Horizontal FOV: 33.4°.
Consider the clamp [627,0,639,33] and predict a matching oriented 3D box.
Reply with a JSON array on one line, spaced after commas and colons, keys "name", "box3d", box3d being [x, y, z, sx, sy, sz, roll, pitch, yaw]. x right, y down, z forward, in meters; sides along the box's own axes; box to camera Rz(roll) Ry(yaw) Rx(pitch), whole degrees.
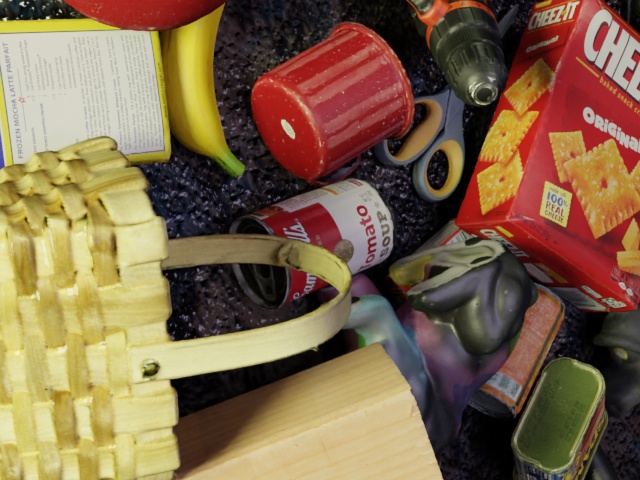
[{"name": "clamp", "box3d": [0.294, -0.158, 0.988, 0.120, 0.039, 0.171, -40, 115, -23]}]

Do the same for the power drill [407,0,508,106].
[{"name": "power drill", "box3d": [0.051, -0.187, 0.756, 0.187, 0.057, 0.184, 32, 29, -29]}]

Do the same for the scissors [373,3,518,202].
[{"name": "scissors", "box3d": [0.121, -0.108, 0.877, 0.201, 0.016, 0.096, -39, 113, -29]}]

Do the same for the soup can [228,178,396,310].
[{"name": "soup can", "box3d": [-0.005, 0.001, 0.755, 0.102, 0.069, 0.068, -21, 102, -35]}]

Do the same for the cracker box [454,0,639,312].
[{"name": "cracker box", "box3d": [0.218, -0.069, 0.874, 0.164, 0.072, 0.213, 32, 71, -29]}]

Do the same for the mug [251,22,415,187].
[{"name": "mug", "box3d": [0.006, -0.087, 0.760, 0.081, 0.093, 0.117, -33, 144, -26]}]

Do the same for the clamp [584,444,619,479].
[{"name": "clamp", "box3d": [0.269, 0.252, 0.918, 0.164, 0.036, 0.210, 33, 40, -26]}]

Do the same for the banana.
[{"name": "banana", "box3d": [-0.077, -0.144, 0.726, 0.069, 0.037, 0.198, 10, 84, -46]}]

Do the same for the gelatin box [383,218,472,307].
[{"name": "gelatin box", "box3d": [0.103, 0.035, 0.854, 0.089, 0.030, 0.073, -40, 110, -28]}]

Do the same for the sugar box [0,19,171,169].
[{"name": "sugar box", "box3d": [-0.180, -0.085, 0.646, 0.175, 0.048, 0.093, -8, 94, -32]}]

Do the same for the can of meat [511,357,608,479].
[{"name": "can of meat", "box3d": [0.197, 0.156, 0.880, 0.102, 0.057, 0.084, -60, 154, -21]}]

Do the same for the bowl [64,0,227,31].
[{"name": "bowl", "box3d": [-0.110, -0.176, 0.658, 0.161, 0.162, 0.055, -24, 142, -33]}]

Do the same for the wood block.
[{"name": "wood block", "box3d": [-0.036, 0.151, 0.661, 0.206, 0.090, 0.091, -21, 105, -4]}]
